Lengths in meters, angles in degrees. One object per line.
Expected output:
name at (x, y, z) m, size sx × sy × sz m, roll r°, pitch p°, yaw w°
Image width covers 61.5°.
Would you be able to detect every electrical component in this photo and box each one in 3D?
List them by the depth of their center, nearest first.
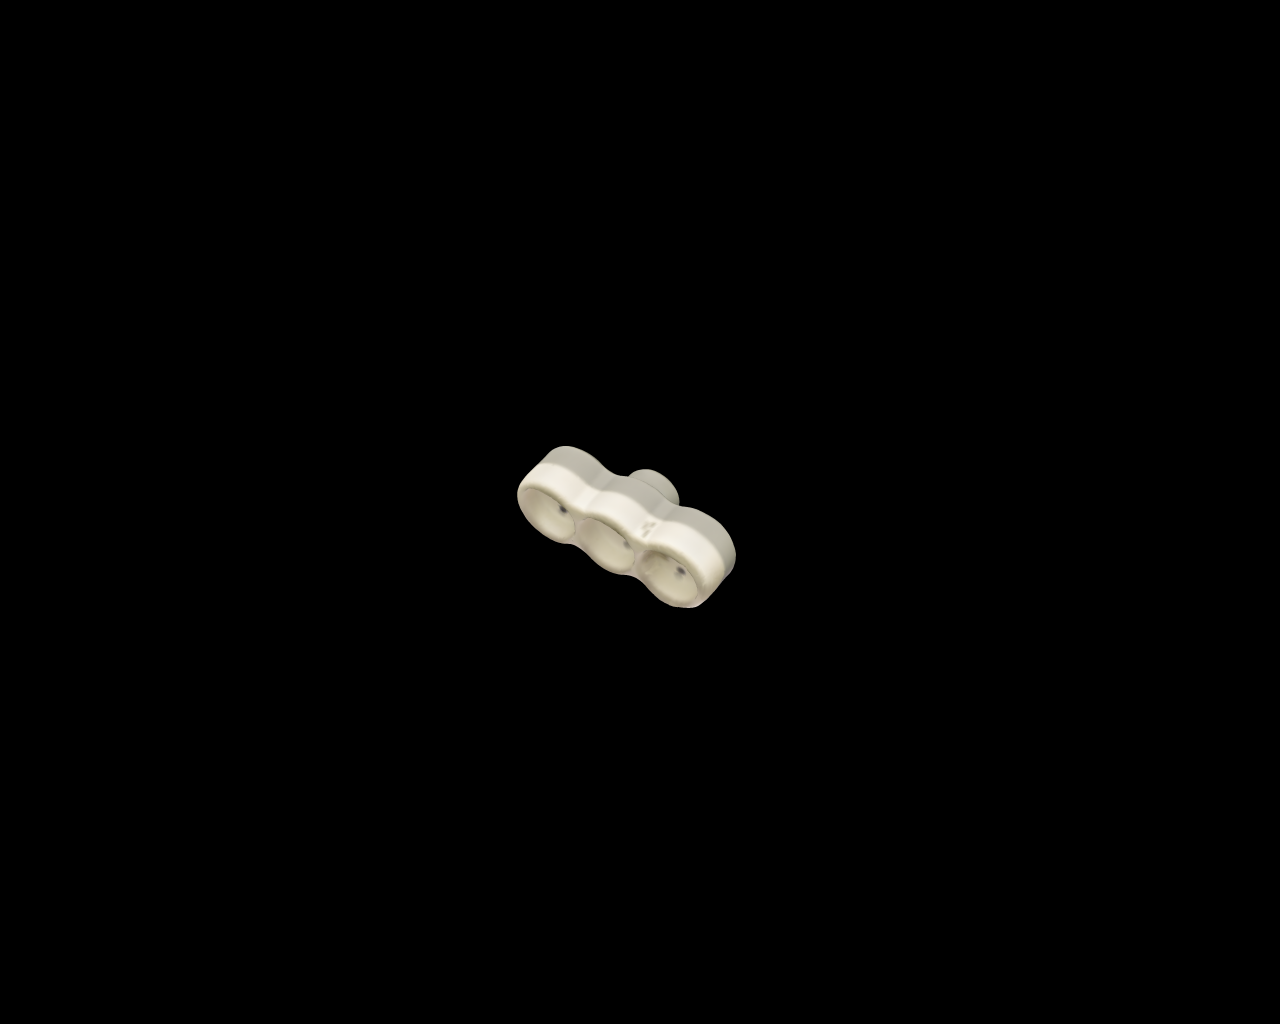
electrical component at (0.001, -0.003, 0.650) m, size 0.138 × 0.052 × 0.074 m, roll 27°, pitch 53°, yaw 22°
